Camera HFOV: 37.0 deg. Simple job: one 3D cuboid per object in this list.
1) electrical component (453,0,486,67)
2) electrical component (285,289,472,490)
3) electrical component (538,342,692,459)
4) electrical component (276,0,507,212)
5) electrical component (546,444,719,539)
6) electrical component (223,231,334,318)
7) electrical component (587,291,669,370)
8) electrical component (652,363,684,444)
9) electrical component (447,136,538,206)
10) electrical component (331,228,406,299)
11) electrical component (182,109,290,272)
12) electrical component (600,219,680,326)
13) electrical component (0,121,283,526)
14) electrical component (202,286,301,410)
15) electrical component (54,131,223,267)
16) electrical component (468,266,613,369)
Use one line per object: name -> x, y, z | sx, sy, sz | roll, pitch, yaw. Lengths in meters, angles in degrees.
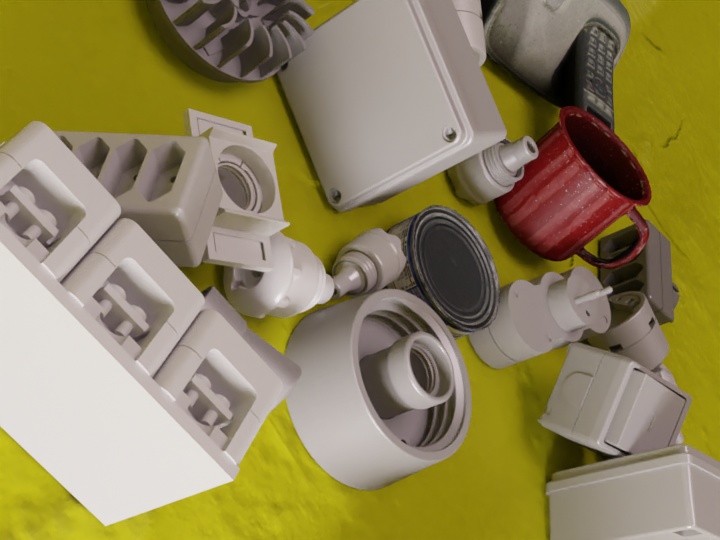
electrical component -> 0.065, -0.173, 0.794 | 0.055, 0.055, 0.047 | 11, 65, -46
electrical component -> 0.017, 0.062, 0.598 | 0.108, 0.060, 0.108 | 26, 51, -38
electrical component -> 0.181, 0.098, 0.729 | 0.096, 0.061, 0.061 | 29, 82, -38
electrical component -> 0.017, -0.106, 0.654 | 0.056, 0.109, 0.108 | -14, 81, -54
electrical component -> 0.198, 0.165, 0.711 | 0.109, 0.109, 0.056 | 28, 52, -37
electrical component -> -0.039, 0.005, 0.580 | 0.062, 0.048, 0.048 | 17, 57, -52
electrical component -> 0.205, 0.051, 0.830 | 0.047, 0.055, 0.055 | 57, 38, -16
electrical component -> 0.231, 0.108, 0.836 | 0.043, 0.043, 0.062 | -31, 96, -52
electrical component -> 0.097, -0.075, 0.768 | 0.043, 0.062, 0.043 | 27, 51, -38
electrical component -> 0.000, 0.000, 0.635 | 0.061, 0.035, 0.035 | -37, 99, -50
electrical component -> -0.074, -0.035, 0.544 | 0.042, 0.064, 0.081 | 10, 62, -44
electrical component -> 0.240, 0.016, 0.894 | 0.076, 0.047, 0.083 | 37, 45, -31
electrical component -> -0.115, 0.024, 0.441 | 0.150, 0.089, 0.061 | 50, 40, -18
electrical component -> -0.066, 0.041, 0.530 | 0.065, 0.044, 0.044 | 49, 40, -11
electrical component -> -0.108, -0.020, 0.497 | 0.075, 0.083, 0.047 | 81, 16, -50
electrical component -> 0.141, 0.026, 0.751 | 0.138, 0.074, 0.052 | -10, 77, -51
